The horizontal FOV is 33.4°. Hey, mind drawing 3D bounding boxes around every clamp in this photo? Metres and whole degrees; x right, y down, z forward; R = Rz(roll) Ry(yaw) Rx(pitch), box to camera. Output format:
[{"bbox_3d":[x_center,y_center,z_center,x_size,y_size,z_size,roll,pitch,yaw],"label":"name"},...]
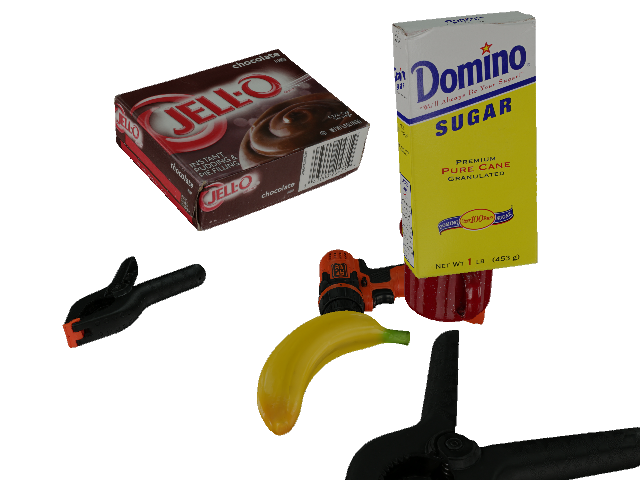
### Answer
[{"bbox_3d":[0.078,0.132,0.663,0.209,0.036,0.165,-25,38,-31],"label":"clamp"},{"bbox_3d":[-0.207,0.064,1.170,0.120,0.039,0.171,-5,26,30],"label":"clamp"}]

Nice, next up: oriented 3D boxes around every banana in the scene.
[{"bbox_3d":[-0.003,0.093,0.839,0.070,0.037,0.197,11,23,31],"label":"banana"}]

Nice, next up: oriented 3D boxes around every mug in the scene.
[{"bbox_3d":[0.122,0.027,0.978,0.093,0.081,0.117,-10,34,-12],"label":"mug"}]

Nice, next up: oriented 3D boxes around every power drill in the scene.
[{"bbox_3d":[0.090,0.063,1.223,0.187,0.057,0.184,-1,28,-2],"label":"power drill"}]

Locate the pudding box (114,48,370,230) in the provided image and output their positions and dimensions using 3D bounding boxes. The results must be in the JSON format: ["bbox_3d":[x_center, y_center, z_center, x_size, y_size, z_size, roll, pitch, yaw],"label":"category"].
[{"bbox_3d":[-0.044,-0.059,0.592,0.113,0.039,0.090,-21,49,-32],"label":"pudding box"}]

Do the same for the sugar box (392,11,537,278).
[{"bbox_3d":[0.103,-0.066,0.748,0.093,0.176,0.048,-8,21,-8],"label":"sugar box"}]
